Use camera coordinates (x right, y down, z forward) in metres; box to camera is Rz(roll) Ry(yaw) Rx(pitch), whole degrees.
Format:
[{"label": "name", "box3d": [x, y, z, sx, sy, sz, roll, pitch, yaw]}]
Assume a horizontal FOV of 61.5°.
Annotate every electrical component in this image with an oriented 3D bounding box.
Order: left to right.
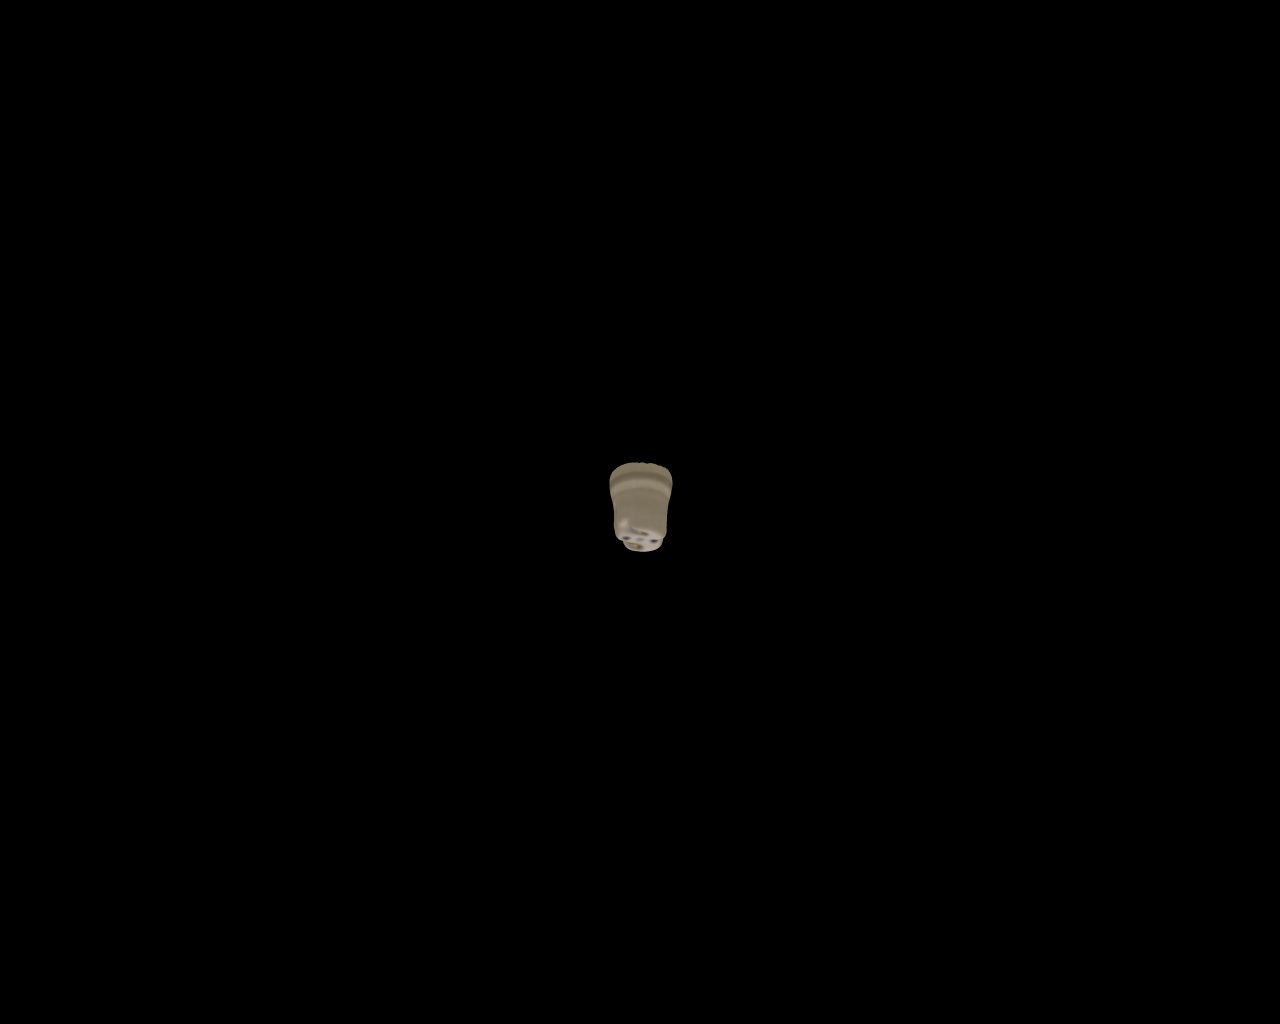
[{"label": "electrical component", "box3d": [0.001, -0.003, 0.650, 0.040, 0.046, 0.040, 0, -28, 0]}]
